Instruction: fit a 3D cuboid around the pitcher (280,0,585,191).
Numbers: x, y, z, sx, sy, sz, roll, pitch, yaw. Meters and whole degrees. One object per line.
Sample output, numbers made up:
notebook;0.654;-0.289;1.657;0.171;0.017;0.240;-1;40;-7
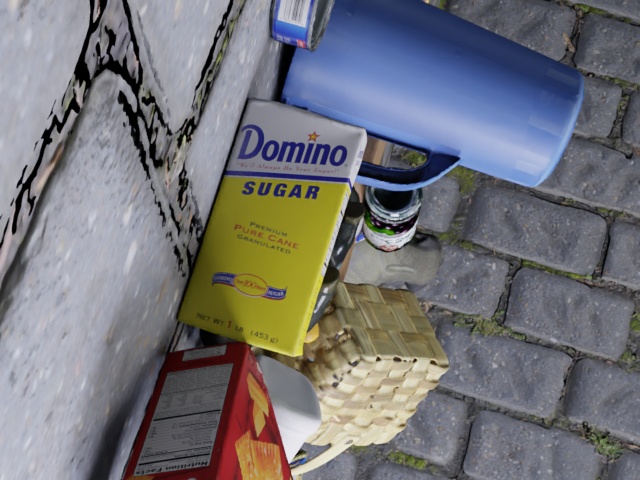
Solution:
pitcher;0.091;-0.125;0.912;0.145;0.243;0.149;-69;180;-59

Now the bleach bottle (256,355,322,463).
bleach bottle;-0.089;0.226;0.914;0.251;0.068;0.102;-59;-168;11

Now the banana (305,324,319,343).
banana;-0.024;-0.004;0.990;0.037;0.070;0.198;73;24;-69

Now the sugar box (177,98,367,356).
sugar box;-0.034;-0.010;0.790;0.048;0.093;0.176;48;59;-83

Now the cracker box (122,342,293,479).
cracker box;-0.066;0.191;0.705;0.213;0.072;0.164;-84;161;-65

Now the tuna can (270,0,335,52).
tuna can;-0.009;-0.187;0.800;0.086;0.034;0.086;18;89;-85

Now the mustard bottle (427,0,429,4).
mustard bottle;0.066;-0.197;1.157;0.096;0.058;0.192;-35;164;-45

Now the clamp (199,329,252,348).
clamp;-0.079;0.088;0.928;0.164;0.036;0.210;-68;173;-52

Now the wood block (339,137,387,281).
wood block;0.009;-0.068;1.081;0.091;0.090;0.206;6;101;-85

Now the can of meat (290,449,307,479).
can of meat;-0.055;0.272;1.174;0.102;0.057;0.084;19;83;-74

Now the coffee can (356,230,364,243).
coffee can;0.024;-0.048;1.239;0.140;0.103;0.103;35;72;-85

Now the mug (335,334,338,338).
mug;-0.023;0.065;1.263;0.081;0.093;0.117;86;-9;-63
